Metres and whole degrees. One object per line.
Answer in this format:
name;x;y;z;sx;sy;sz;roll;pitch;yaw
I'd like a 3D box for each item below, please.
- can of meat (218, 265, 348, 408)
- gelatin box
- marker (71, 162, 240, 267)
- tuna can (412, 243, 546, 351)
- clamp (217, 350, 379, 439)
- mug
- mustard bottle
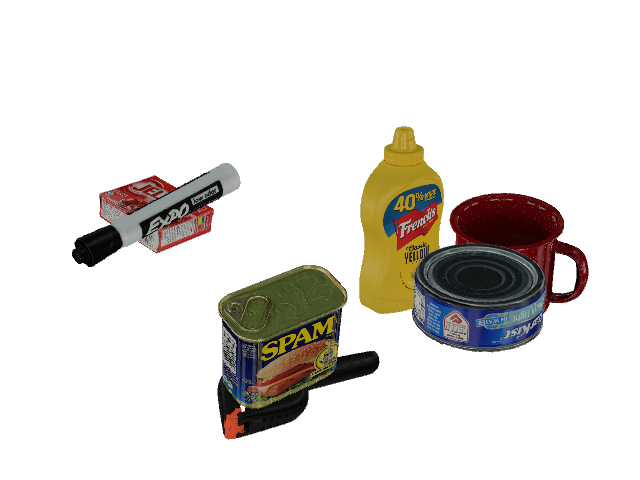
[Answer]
can of meat;-0.031;0.079;0.865;0.101;0.084;0.057;-21;46;-27
gelatin box;-0.162;-0.028;1.050;0.089;0.030;0.073;30;35;31
marker;-0.100;-0.016;0.655;0.120;0.020;0.020;-31;19;-34
tuna can;0.103;0.035;0.695;0.086;0.034;0.086;-1;28;0
clamp;-0.036;0.146;1.121;0.165;0.036;0.209;12;26;13
mug;0.165;0.020;0.891;0.117;0.081;0.093;12;34;24
mustard bottle;0.086;-0.024;1.110;0.096;0.192;0.058;-16;27;-31
